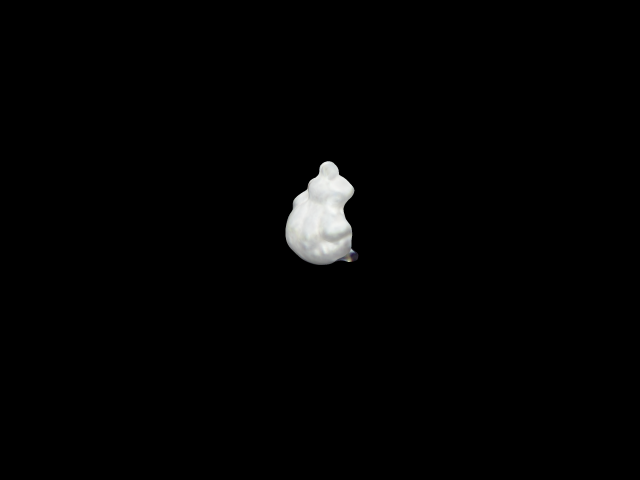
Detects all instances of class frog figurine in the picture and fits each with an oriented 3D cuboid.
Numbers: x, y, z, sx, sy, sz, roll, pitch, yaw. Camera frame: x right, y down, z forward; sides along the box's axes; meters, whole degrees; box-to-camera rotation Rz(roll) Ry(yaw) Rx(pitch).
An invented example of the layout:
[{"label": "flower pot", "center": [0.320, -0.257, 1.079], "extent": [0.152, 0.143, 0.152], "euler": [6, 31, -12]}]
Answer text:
[{"label": "frog figurine", "center": [0.003, -0.043, 0.850], "extent": [0.123, 0.155, 0.140], "euler": [-14, 41, -17]}]
